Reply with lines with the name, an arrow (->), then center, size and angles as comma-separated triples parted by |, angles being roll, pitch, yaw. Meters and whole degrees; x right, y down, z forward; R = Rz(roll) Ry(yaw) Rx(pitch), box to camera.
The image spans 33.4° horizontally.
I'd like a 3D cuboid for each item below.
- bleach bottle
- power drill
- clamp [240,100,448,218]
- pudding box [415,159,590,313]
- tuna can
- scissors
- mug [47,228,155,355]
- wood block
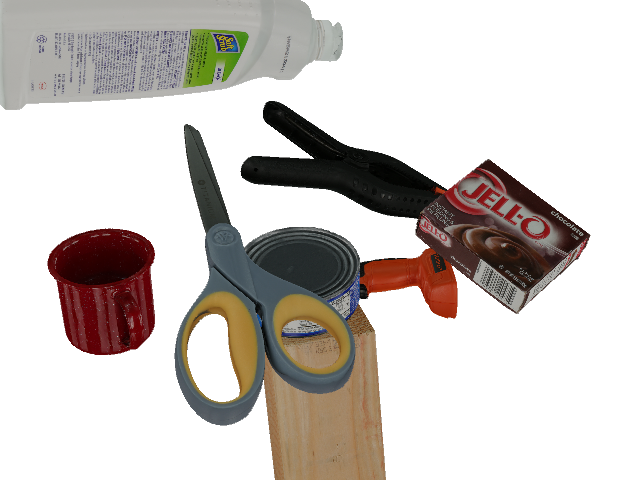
bleach bottle -> -0.109, -0.145, 0.791 | 0.250, 0.068, 0.103 | -1, -34, -16
power drill -> 0.060, 0.058, 1.232 | 0.187, 0.057, 0.184 | -2, 28, 0
clamp -> 0.024, -0.064, 1.026 | 0.210, 0.036, 0.164 | 23, 29, 1
pudding box -> 0.149, -0.005, 0.881 | 0.089, 0.113, 0.039 | -37, -23, -29
tuna can -> -0.015, 0.029, 0.742 | 0.086, 0.034, 0.086 | -2, 37, 1
scissors -> -0.031, 0.009, 0.556 | 0.096, 0.201, 0.016 | 4, -43, -5
mug -> -0.184, 0.053, 0.945 | 0.093, 0.081, 0.117 | -21, 38, -28
wood block -> 0.002, 0.162, 0.933 | 0.090, 0.206, 0.091 | -8, 19, -9
